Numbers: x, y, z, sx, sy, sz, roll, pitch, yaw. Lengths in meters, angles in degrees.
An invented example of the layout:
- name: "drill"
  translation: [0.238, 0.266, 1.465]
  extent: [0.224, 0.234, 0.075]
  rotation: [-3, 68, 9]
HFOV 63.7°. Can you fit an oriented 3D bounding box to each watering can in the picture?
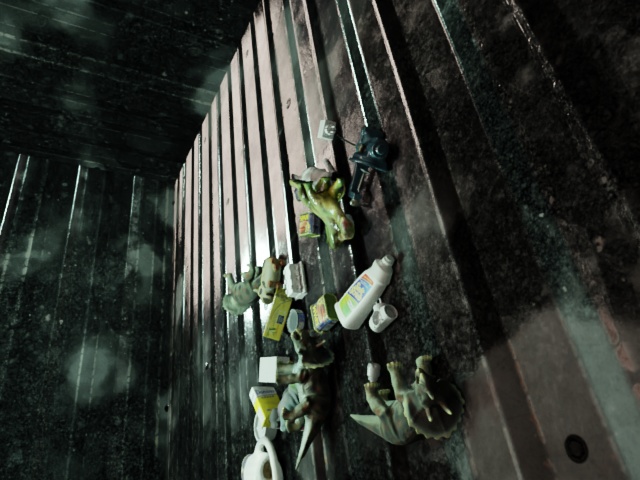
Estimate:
- name: "watering can"
  translation: [-0.184, 0.861, 1.765]
  extent: [0.104, 0.353, 0.221]
  rotation: [1, 158, -30]

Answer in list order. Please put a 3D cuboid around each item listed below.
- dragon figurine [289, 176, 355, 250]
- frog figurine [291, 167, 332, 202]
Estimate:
- name: "dragon figurine"
  translation: [0.005, -0.082, 1.632]
  extent: [0.123, 0.241, 0.411]
  rotation: [-16, -169, -19]
- name: "frog figurine"
  translation: [-0.012, -0.205, 1.830]
  extent: [0.158, 0.141, 0.121]
  rotation: [-22, 136, 31]
